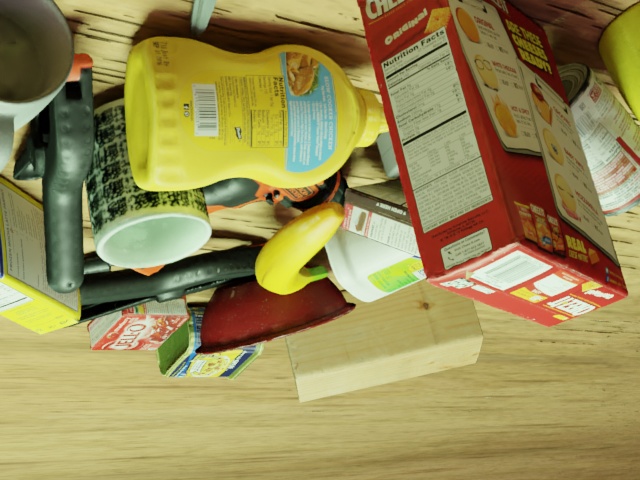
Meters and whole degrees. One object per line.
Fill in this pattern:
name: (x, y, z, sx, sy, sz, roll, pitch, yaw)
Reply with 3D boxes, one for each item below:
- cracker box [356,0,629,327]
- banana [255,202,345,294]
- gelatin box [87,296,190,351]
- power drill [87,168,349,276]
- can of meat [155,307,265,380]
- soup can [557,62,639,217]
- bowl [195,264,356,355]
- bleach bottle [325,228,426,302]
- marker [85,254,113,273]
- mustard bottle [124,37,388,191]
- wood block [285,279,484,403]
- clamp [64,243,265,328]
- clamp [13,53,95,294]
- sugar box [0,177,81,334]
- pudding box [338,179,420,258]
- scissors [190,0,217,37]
cracker box: (0.110, -0.062, 0.692, 0.072, 0.214, 0.163, -27, 153, 30)
banana: (-0.022, 0.012, 0.893, 0.069, 0.037, 0.198, -32, 170, -12)
gelatin box: (-0.184, 0.084, 1.075, 0.073, 0.030, 0.089, 4, 150, -35)
power drill: (-0.076, -0.031, 0.856, 0.188, 0.057, 0.184, -21, 158, 12)
can of meat: (-0.119, 0.110, 1.135, 0.083, 0.057, 0.102, 3, 150, -29)
soup can: (0.204, -0.075, 0.806, 0.069, 0.068, 0.102, -31, 116, 34)
bowl: (-0.050, 0.061, 1.025, 0.162, 0.055, 0.162, -16, -177, 1)
bleach bottle: (0.135, -0.021, 0.982, 0.251, 0.068, 0.102, -23, 156, 14)
marker: (-0.241, 0.030, 0.943, 0.121, 0.020, 0.020, -12, 156, -5)
mustard bottle: (-0.032, -0.083, 0.716, 0.191, 0.096, 0.058, -3, 179, -30)
wood block: (0.066, 0.105, 1.181, 0.206, 0.091, 0.090, -12, 156, -3)
clamp: (-0.148, 0.040, 0.976, 0.209, 0.036, 0.165, -12, 173, -24)
clamp: (-0.178, -0.061, 0.711, 0.039, 0.120, 0.172, -12, 136, -33)
sugar box: (-0.243, 0.001, 0.790, 0.048, 0.093, 0.176, -21, 154, 13)
pudding box: (0.082, -0.020, 0.888, 0.090, 0.039, 0.113, 20, -164, 29)
scissors: (-0.032, -0.182, 0.598, 0.096, 0.016, 0.202, -10, 156, -7)
